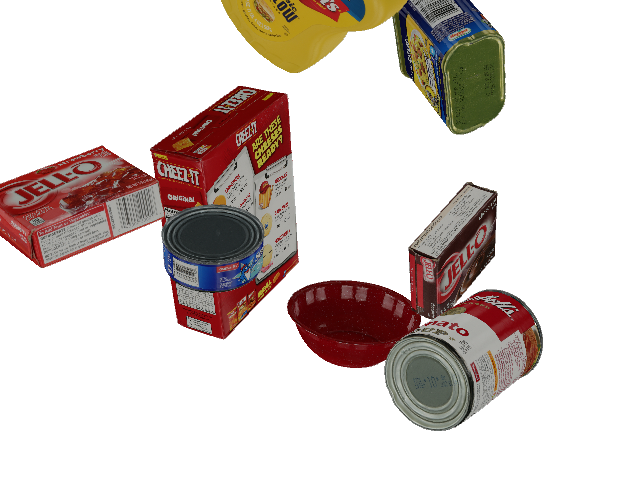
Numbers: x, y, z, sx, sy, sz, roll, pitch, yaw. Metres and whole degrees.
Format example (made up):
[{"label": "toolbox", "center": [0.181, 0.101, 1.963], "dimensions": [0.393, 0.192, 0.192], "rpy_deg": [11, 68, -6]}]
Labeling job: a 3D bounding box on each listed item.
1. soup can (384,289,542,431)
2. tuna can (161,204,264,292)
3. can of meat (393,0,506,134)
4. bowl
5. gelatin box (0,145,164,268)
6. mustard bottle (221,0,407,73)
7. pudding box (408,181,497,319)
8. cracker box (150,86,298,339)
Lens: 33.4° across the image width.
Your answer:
[{"label": "soup can", "center": [0.097, 0.080, 0.722], "dimensions": [0.069, 0.068, 0.102], "rpy_deg": [0, 14, 38]}, {"label": "tuna can", "center": [-0.090, 0.006, 0.898], "dimensions": [0.086, 0.034, 0.086], "rpy_deg": [1, 35, -1]}, {"label": "can of meat", "center": [0.103, -0.146, 0.839], "dimensions": [0.057, 0.084, 0.102], "rpy_deg": [-25, -37, -7]}, {"label": "bowl", "center": [0.039, 0.108, 1.291], "dimensions": [0.162, 0.055, 0.162], "rpy_deg": [4, 24, -2]}, {"label": "gelatin box", "center": [-0.153, -0.023, 0.658], "dimensions": [0.089, 0.030, 0.073], "rpy_deg": [-25, 35, -30]}, {"label": "mustard bottle", "center": [0.006, -0.168, 0.640], "dimensions": [0.058, 0.096, 0.192], "rpy_deg": [-40, 12, -26]}, {"label": "pudding box", "center": [0.130, 0.011, 1.044], "dimensions": [0.039, 0.090, 0.113], "rpy_deg": [24, 53, 26]}, {"label": "cracker box", "center": [-0.095, -0.031, 1.120], "dimensions": [0.072, 0.214, 0.164], "rpy_deg": [13, 36, 26]}]
